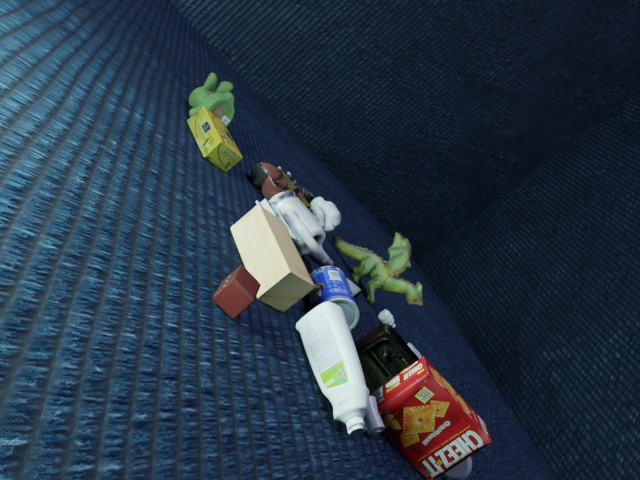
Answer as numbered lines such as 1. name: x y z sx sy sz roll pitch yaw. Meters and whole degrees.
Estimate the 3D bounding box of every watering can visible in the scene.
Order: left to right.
1. watering can: -0.047 -0.019 1.456 0.226 0.104 0.344 53 -1 15

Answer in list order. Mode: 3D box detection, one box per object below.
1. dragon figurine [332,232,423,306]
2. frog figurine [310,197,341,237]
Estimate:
1. dragon figurine: 0.217 0.073 1.807 0.417 0.241 0.121 58 17 25
2. frog figurine: 0.006 -0.091 1.817 0.157 0.122 0.139 53 20 -68
